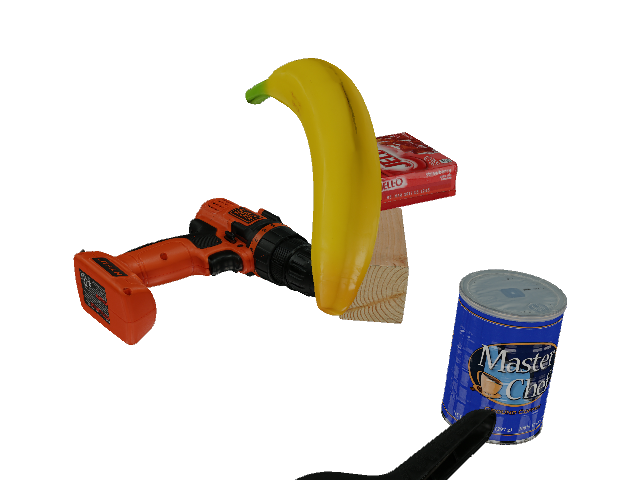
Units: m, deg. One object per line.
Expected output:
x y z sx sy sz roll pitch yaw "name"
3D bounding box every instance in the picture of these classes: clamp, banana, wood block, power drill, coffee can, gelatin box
0.041 0.167 0.659 0.210 0.036 0.164 -5 28 -3 "clamp"
0.004 -0.047 0.596 0.037 0.070 0.198 15 36 -28 "banana"
0.075 0.030 1.553 0.091 0.090 0.206 4 25 -1 "wood block"
-0.102 0.027 0.925 0.187 0.057 0.185 -20 28 -33 "power drill"
0.178 0.112 1.044 0.103 0.140 0.103 5 23 -2 "coffee can"
0.052 -0.054 0.819 0.073 0.030 0.089 -11 25 -19 "gelatin box"
